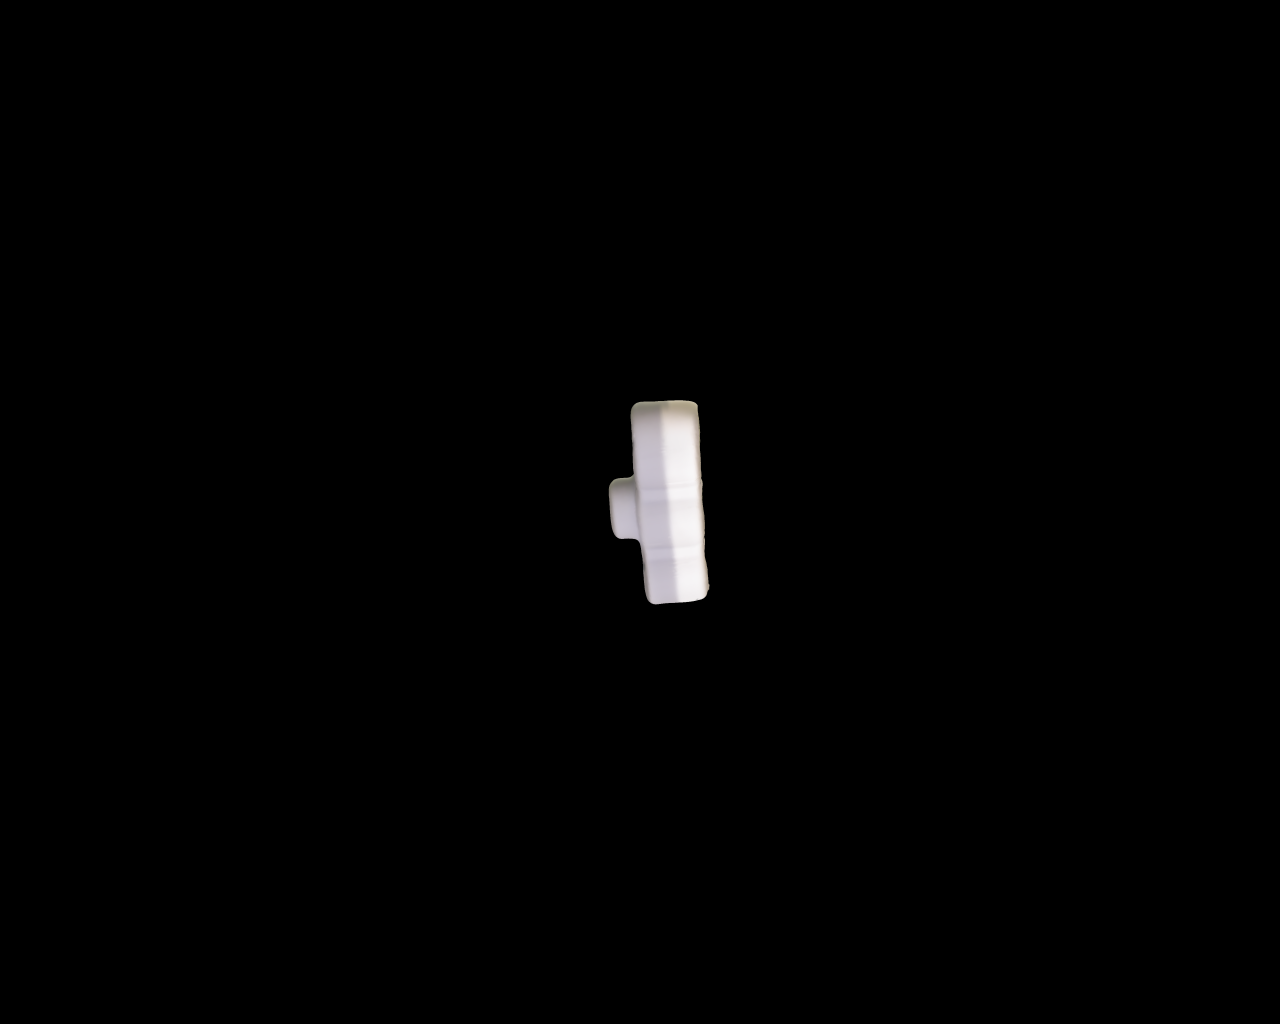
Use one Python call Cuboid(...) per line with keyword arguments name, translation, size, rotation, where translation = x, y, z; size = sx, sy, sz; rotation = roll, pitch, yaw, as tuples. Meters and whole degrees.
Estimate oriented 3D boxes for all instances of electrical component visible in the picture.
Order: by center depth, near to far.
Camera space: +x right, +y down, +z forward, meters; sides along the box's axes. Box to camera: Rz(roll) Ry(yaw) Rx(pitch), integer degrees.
Cuboid(name="electrical component", translation=(0.001, -0.003, 0.650), size=(0.074, 0.138, 0.052), rotation=(-3, 36, 2))
